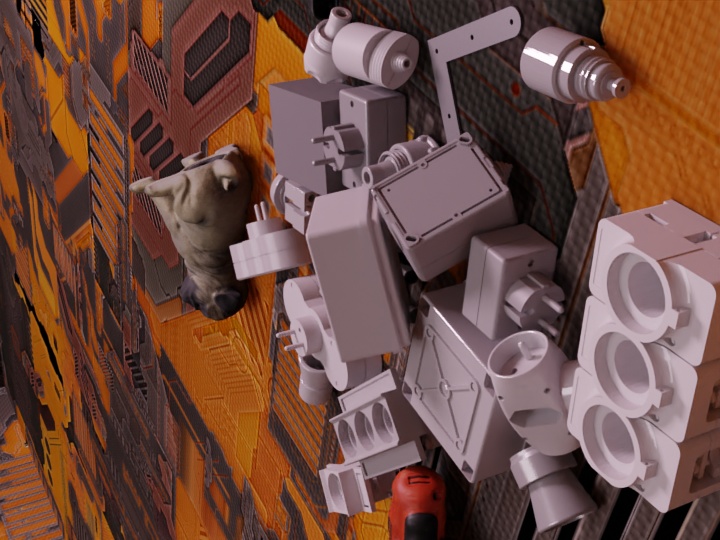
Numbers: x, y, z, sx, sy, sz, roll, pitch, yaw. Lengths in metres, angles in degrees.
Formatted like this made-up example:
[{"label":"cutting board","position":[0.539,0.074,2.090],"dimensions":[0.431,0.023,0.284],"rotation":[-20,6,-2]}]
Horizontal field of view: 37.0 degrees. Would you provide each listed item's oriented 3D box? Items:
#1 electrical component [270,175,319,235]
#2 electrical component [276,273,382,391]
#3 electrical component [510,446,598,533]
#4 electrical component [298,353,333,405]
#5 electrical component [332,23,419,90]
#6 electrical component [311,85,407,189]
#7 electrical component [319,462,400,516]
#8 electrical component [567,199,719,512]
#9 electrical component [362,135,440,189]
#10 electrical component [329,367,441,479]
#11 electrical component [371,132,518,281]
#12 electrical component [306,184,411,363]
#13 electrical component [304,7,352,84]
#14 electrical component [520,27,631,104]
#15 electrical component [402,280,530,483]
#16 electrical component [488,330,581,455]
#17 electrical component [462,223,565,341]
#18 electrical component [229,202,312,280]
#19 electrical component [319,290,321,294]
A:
[{"label":"electrical component","position":[-0.054,-0.068,1.025],"dimensions":[0.055,0.048,0.066],"rotation":[36,134,43]},{"label":"electrical component","position":[-0.043,0.061,1.033],"dimensions":[0.138,0.074,0.052],"rotation":[53,145,39]},{"label":"electrical component","position":[0.135,0.150,0.755],"dimensions":[0.055,0.045,0.045],"rotation":[67,152,19]},{"label":"electrical component","position":[-0.043,0.107,1.094],"dimensions":[0.044,0.044,0.065],"rotation":[57,153,35]},{"label":"electrical component","position":[0.016,-0.167,0.840],"dimensions":[0.081,0.043,0.043],"rotation":[32,130,55]},{"label":"electrical component","position":[-0.005,-0.102,0.876],"dimensions":[0.047,0.076,0.083],"rotation":[35,132,54]},{"label":"electrical component","position":[0.002,0.202,1.023],"dimensions":[0.081,0.064,0.042],"rotation":[-14,90,64]},{"label":"electrical component","position":[0.172,0.050,0.612],"dimensions":[0.089,0.062,0.150],"rotation":[42,138,49]},{"label":"electrical component","position":[0.032,-0.076,0.829],"dimensions":[0.048,0.062,0.048],"rotation":[38,135,52]},{"label":"electrical component","position":[0.028,0.132,0.937],"dimensions":[0.121,0.063,0.078],"rotation":[-39,68,62]},{"label":"electrical component","position":[0.067,-0.045,0.758],"dimensions":[0.061,0.096,0.061],"rotation":[60,179,32]},{"label":"electrical component","position":[0.000,0.000,0.833],"dimensions":[0.108,0.056,0.108],"rotation":[-85,-19,-71]},{"label":"electrical component","position":[-0.022,-0.191,0.904],"dimensions":[0.043,0.043,0.062],"rotation":[60,149,30]},{"label":"electrical component","position":[0.130,-0.118,0.640],"dimensions":[0.078,0.040,0.040],"rotation":[39,135,51]},{"label":"electrical component","position":[0.086,0.082,0.805],"dimensions":[0.108,0.056,0.108],"rotation":[51,145,41]},{"label":"electrical component","position":[0.136,0.079,0.707],"dimensions":[0.079,0.043,0.077],"rotation":[-14,124,31]},{"label":"electrical component","position":[0.113,0.017,0.731],"dimensions":[0.077,0.047,0.065],"rotation":[44,139,47]},{"label":"electrical component","position":[-0.097,-0.034,1.118],"dimensions":[0.138,0.052,0.073],"rotation":[-12,92,64]},{"label":"electrical component","position":[-0.012,0.014,0.993],"dimensions":[0.061,0.035,0.035],"rotation":[1,103,61]}]
